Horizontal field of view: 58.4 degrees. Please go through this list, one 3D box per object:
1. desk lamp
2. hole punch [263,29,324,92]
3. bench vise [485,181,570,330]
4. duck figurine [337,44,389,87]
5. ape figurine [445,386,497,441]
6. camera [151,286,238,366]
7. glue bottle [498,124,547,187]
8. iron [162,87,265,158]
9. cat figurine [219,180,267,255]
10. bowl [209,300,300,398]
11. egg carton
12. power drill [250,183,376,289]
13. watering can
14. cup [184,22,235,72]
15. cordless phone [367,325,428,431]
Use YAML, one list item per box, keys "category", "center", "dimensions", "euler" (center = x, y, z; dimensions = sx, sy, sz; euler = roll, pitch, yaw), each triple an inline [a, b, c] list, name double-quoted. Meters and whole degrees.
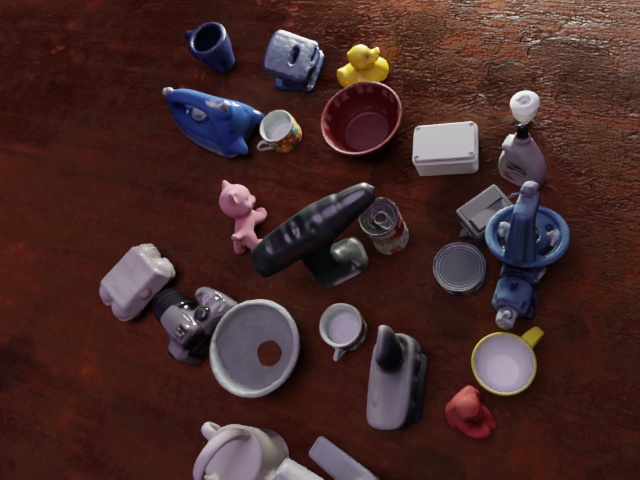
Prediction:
- category: "desk lamp"
  center: [0.020, 0.372, 0.799]
  dimensions: [0.202, 0.214, 0.118]
  euler: [29, 81, 27]
- category: "hole punch"
  center: [-0.054, -0.376, 1.196]
  dimensions: [0.100, 0.091, 0.109]
  euler: [10, 73, 23]
- category: "bench vise"
  center: [0.305, 0.020, 0.835]
  dimensions: [0.121, 0.220, 0.207]
  euler: [-5, 67, 18]
- category: "duck figurine"
  center: [0.079, -0.350, 1.141]
  dimensions: [0.104, 0.086, 0.077]
  euler: [-14, 65, 14]
- category: "ape figurine"
  center: [0.220, 0.253, 0.844]
  dimensions: [0.076, 0.092, 0.078]
  euler: [1, 69, 20]
- category: "camera"
  center: [-0.243, 0.135, 1.052]
  dimensions: [0.136, 0.101, 0.143]
  euler: [39, 85, 28]
- category: "glue bottle"
  center: [0.323, -0.138, 0.918]
  dimensions: [0.078, 0.173, 0.037]
  euler: [28, 80, 27]
- category: "iron"
  center: [-0.249, -0.270, 1.194]
  dimensions: [0.257, 0.142, 0.119]
  euler: [22, 78, 26]
- category: "cat figurine"
  center: [-0.153, -0.048, 1.084]
  dimensions: [0.067, 0.118, 0.128]
  euler: [-9, 66, 17]
- category: "bowl"
  center: [-0.102, 0.192, 0.994]
  dimensions: [0.167, 0.075, 0.167]
  euler: [-7, 67, 17]
- category: "egg carton"
  center: [-0.361, 0.084, 1.133]
  dimensions: [0.107, 0.069, 0.150]
  euler: [39, 86, 28]
- category: "power drill"
  center: [0.009, 0.003, 0.954]
  dimensions: [0.229, 0.209, 0.075]
  euler: [-28, 62, 7]
- category: "watering can"
  center: [-0.120, 0.337, 0.874]
  dimensions: [0.172, 0.194, 0.101]
  euler: [9, 72, 23]
- category: "cup"
  center: [-0.243, -0.424, 1.281]
  dimensions: [0.117, 0.095, 0.092]
  euler: [24, 79, 26]
- category: "cordless phone"
  center: [0.099, 0.205, 0.854]
  dimensions: [0.094, 0.185, 0.147]
  euler: [-1, 69, 19]
